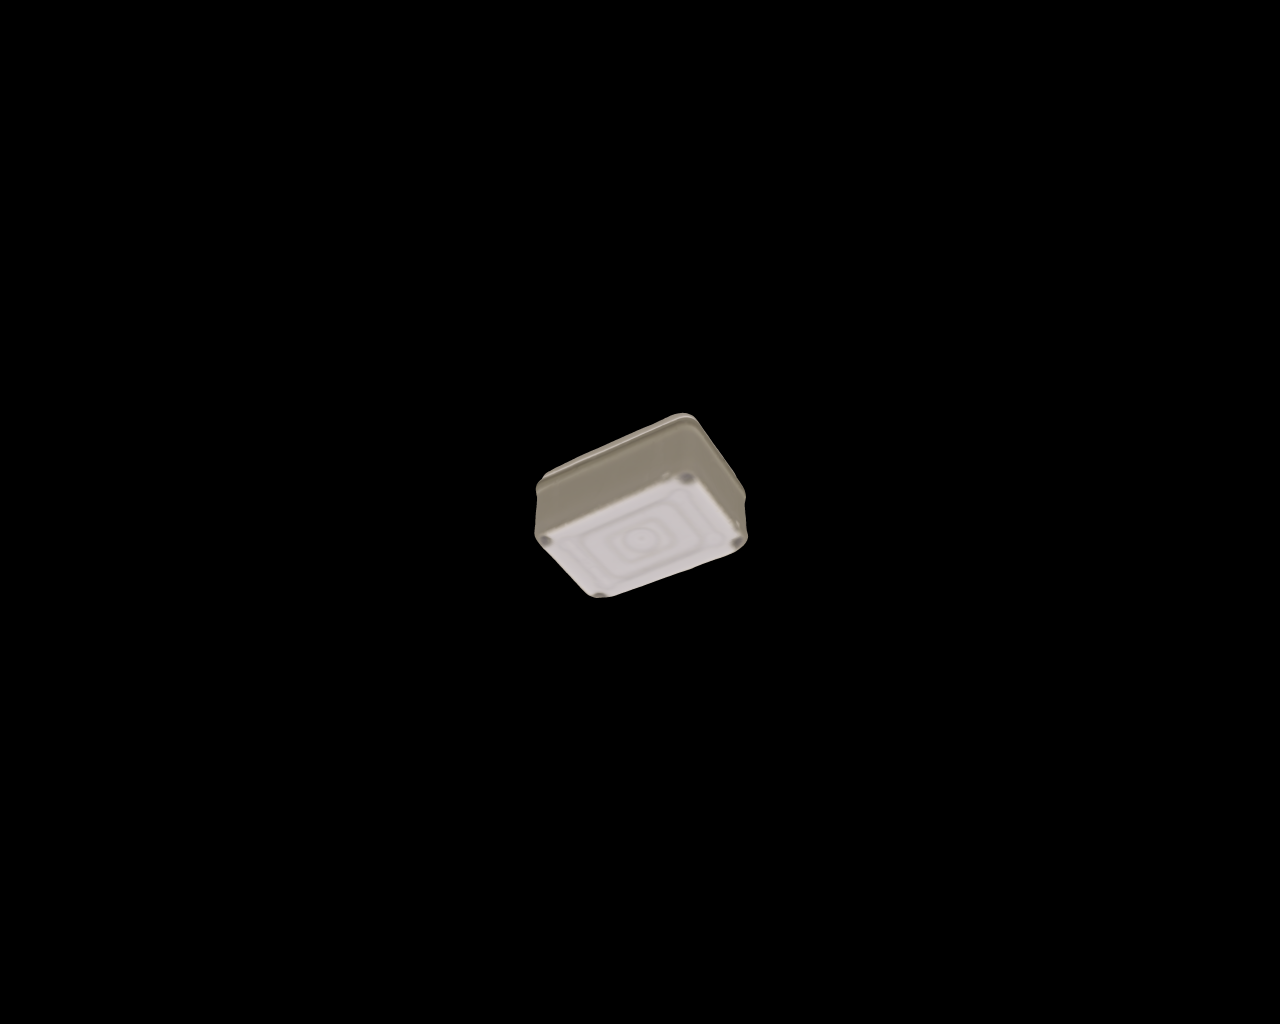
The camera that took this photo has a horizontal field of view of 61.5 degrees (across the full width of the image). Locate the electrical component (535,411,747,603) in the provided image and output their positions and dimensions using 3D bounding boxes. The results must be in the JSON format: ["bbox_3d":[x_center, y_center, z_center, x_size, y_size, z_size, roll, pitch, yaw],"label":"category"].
[{"bbox_3d":[0.001,-0.003,0.650,0.113,0.057,0.078,-22,-49,21],"label":"electrical component"}]
